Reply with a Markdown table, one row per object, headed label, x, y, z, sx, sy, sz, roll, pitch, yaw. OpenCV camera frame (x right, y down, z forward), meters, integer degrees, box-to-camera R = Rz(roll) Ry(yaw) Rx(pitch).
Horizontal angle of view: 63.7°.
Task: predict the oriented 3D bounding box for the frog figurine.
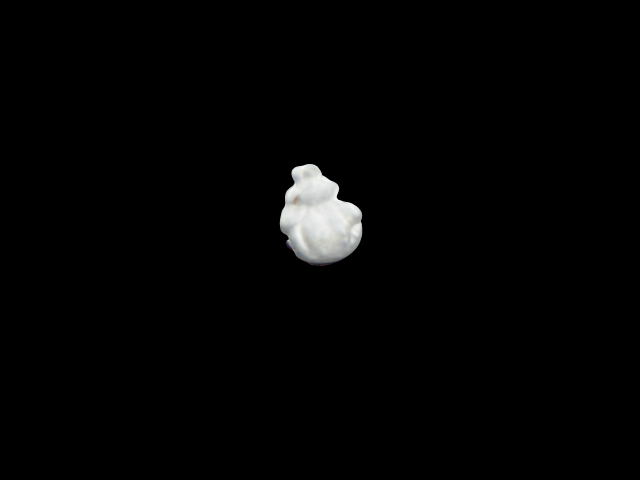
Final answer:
| label | x | y | z | sx | sy | sz | roll | pitch | yaw |
| --- | --- | --- | --- | --- | --- | --- | --- | --- | --- |
| frog figurine | 0.003 | -0.043 | 0.850 | 0.137 | 0.156 | 0.125 | 1 | 36 | 2 |
